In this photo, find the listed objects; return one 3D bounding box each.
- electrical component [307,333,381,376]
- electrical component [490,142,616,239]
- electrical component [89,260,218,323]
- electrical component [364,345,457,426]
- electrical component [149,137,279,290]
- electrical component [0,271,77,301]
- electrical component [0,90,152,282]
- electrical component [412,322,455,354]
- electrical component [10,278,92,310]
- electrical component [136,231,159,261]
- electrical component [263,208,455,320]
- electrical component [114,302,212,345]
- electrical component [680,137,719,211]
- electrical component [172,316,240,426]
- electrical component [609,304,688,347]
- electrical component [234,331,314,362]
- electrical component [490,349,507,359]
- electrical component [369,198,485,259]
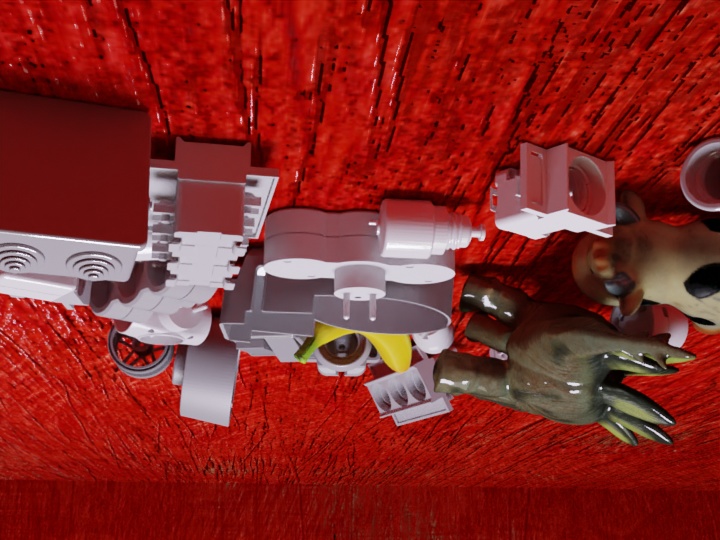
[{"bbox_3d":[-0.018,0.073,1.054,0.078,0.058,0.057,1,166,-1],"label":"electrical component"},{"bbox_3d":[0.119,-0.046,0.670,0.081,0.042,0.064,14,160,-38],"label":"electrical component"},{"bbox_3d":[-0.148,0.009,0.844,0.074,0.052,0.138,14,159,-40],"label":"electrical component"},{"bbox_3d":[0.064,0.124,1.200,0.063,0.078,0.121,-24,177,-30],"label":"electrical component"},{"bbox_3d":[-0.099,-0.031,0.687,0.079,0.063,0.121,4,163,-11],"label":"electrical component"},{"bbox_3d":[-0.213,-0.023,0.680,0.047,0.083,0.076,12,160,-35],"label":"electrical component"},{"bbox_3d":[-0.163,-0.043,0.587,0.100,0.099,0.048,6,150,-19],"label":"electrical component"},{"bbox_3d":[0.066,0.054,1.017,0.040,0.040,0.046,-4,158,14],"label":"electrical component"},{"bbox_3d":[-0.244,0.001,0.837,0.064,0.042,0.081,3,163,-2],"label":"electrical component"},{"bbox_3d":[-0.165,-0.024,0.758,0.046,0.040,0.040,-1,164,-13],"label":"electrical component"},{"bbox_3d":[0.000,0.000,0.772,0.138,0.073,0.052,2,164,-7],"label":"electrical component"},{"bbox_3d":[-0.166,0.038,0.958,0.077,0.044,0.079,14,159,-38],"label":"electrical component"},{"bbox_3d":[0.228,-0.052,0.650,0.044,0.044,0.065,-13,163,39],"label":"electrical component"},{"bbox_3d":[-0.151,0.095,1.052,0.060,0.108,0.108,8,163,-5],"label":"electrical component"},{"bbox_3d":[0.262,0.050,0.972,0.047,0.055,0.055,6,163,-31],"label":"electrical component"},{"bbox_3d":[-0.078,0.044,0.946,0.062,0.061,0.096,-2,163,9],"label":"electrical component"},{"bbox_3d":[0.169,0.091,1.139,0.065,0.044,0.044,20,155,-38],"label":"electrical component"},{"bbox_3d":[0.046,-0.028,0.736,0.078,0.040,0.040,2,164,-7],"label":"electrical component"}]
